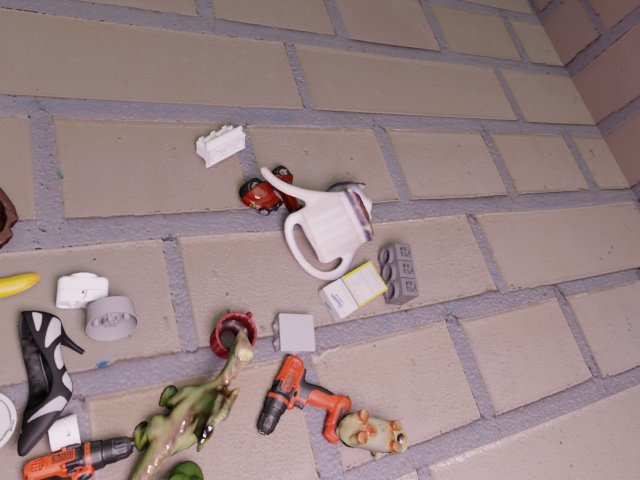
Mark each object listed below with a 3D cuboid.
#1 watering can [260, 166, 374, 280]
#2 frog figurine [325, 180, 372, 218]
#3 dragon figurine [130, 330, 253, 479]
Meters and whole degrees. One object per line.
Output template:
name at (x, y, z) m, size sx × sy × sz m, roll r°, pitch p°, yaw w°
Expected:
watering can at (0.004, -0.067, 1.328) m, size 0.225 × 0.104 × 0.345 m, roll -26°, pitch 100°, yaw -4°
frog figurine at (0.078, -0.080, 1.434) m, size 0.137 × 0.121 × 0.161 m, roll -10°, pitch 76°, yaw 3°
dragon figurine at (-0.248, 0.346, 0.955) m, size 0.121 × 0.239 × 0.419 m, roll 40°, pitch 51°, yaw -11°
